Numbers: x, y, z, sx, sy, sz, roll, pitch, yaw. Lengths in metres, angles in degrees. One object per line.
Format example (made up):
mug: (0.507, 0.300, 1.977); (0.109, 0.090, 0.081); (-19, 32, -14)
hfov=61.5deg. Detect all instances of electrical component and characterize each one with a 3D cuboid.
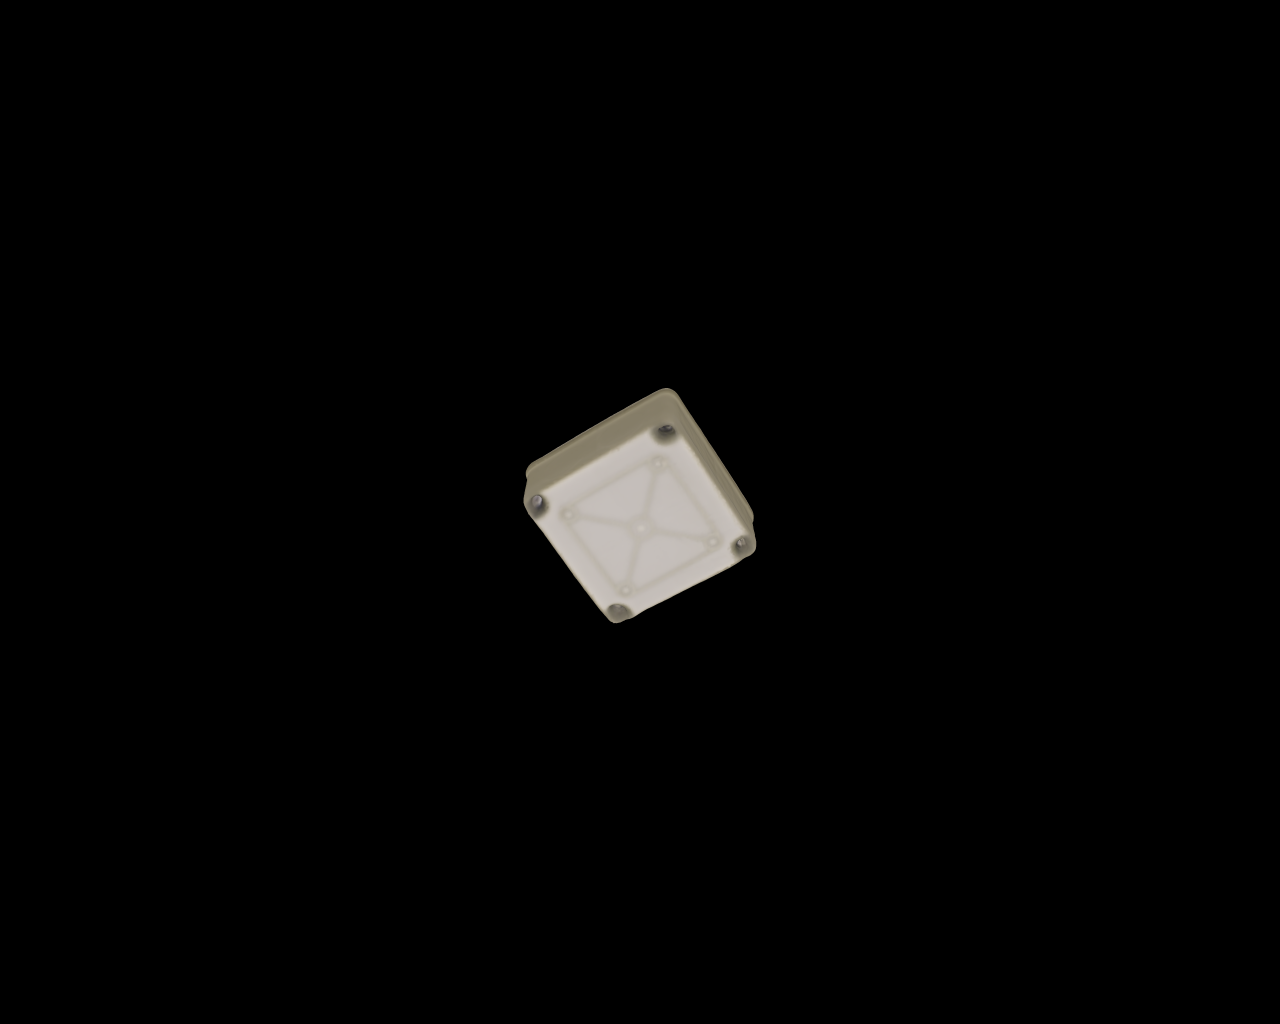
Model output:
electrical component: (0.001, -0.003, 0.650); (0.108, 0.108, 0.056); (-29, 24, 14)
